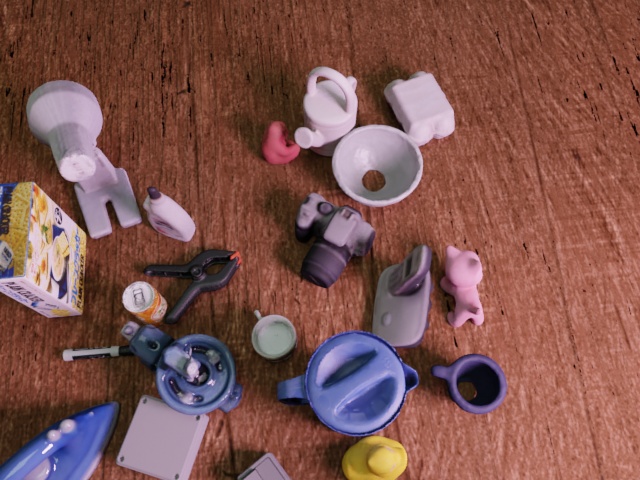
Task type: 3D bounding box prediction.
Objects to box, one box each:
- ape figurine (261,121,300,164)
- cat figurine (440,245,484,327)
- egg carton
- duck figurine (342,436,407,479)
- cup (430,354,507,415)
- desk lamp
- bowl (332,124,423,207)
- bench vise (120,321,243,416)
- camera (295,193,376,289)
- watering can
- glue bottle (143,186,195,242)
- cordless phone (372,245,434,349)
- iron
[{"bbox_3d":[-0.079,-0.191,1.087,0.076,0.092,0.077,-27,71,-10],"label":"ape figurine"},{"bbox_3d":[0.247,0.074,0.969,0.067,0.118,0.128,-10,69,-4],"label":"cat figurine"},{"bbox_3d":[0.197,-0.259,1.128,0.107,0.069,0.150,-22,70,-9],"label":"egg carton"},{"bbox_3d":[0.086,0.341,0.880,0.104,0.086,0.077,-9,68,-4],"label":"duck figurine"},{"bbox_3d":[0.229,0.232,0.919,0.117,0.095,0.092,16,69,6],"label":"cup"},{"bbox_3d":[-0.409,-0.141,1.001,0.118,0.213,0.203,-23,70,-9],"label":"desk lamp"},{"bbox_3d":[0.105,-0.128,1.072,0.167,0.075,0.167,0,68,0],"label":"bowl"},{"bbox_3d":[-0.225,0.191,0.866,0.207,0.220,0.121,13,69,5],"label":"bench vise"},{"bbox_3d":[0.009,0.004,1.005,0.143,0.101,0.137,28,71,11],"label":"camera"},{"bbox_3d":[0.017,-0.237,1.051,0.101,0.194,0.173,10,69,4],"label":"watering can"},{"bbox_3d":[-0.269,-0.051,0.987,0.078,0.173,0.037,16,69,6],"label":"glue bottle"},{"bbox_3d":[0.140,0.092,0.925,0.094,0.185,0.147,6,68,3],"label":"cordless phone"},{"bbox_3d":[-0.419,0.334,0.850,0.118,0.141,0.258,38,73,14],"label":"iron"}]
